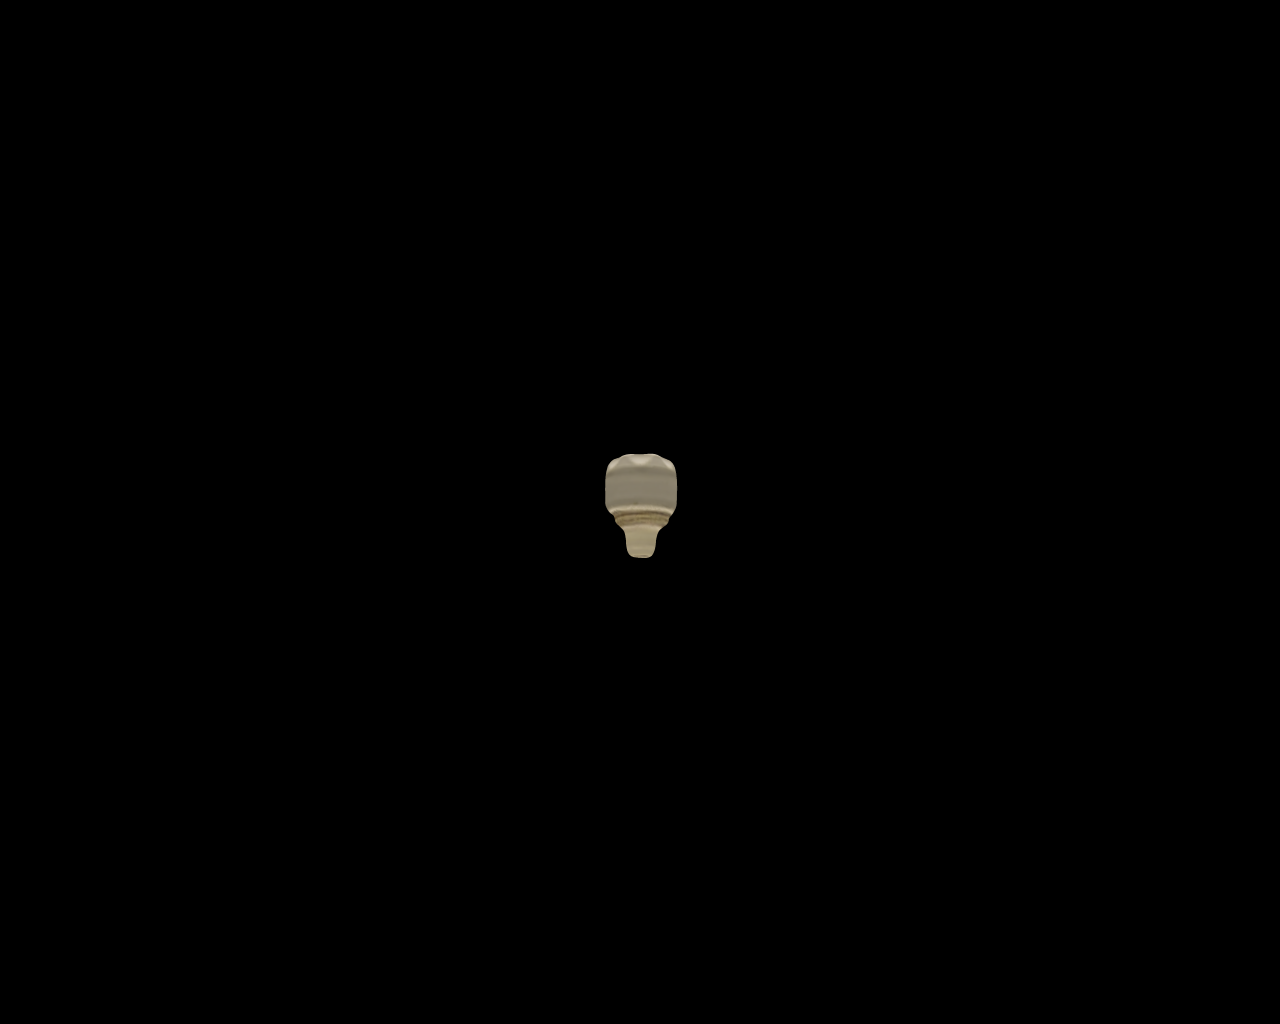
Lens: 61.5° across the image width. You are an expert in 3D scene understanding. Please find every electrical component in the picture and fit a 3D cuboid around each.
[{"bbox_3d":[0.001,-0.003,0.650,0.043,0.062,0.043,0,-11,0],"label":"electrical component"}]
